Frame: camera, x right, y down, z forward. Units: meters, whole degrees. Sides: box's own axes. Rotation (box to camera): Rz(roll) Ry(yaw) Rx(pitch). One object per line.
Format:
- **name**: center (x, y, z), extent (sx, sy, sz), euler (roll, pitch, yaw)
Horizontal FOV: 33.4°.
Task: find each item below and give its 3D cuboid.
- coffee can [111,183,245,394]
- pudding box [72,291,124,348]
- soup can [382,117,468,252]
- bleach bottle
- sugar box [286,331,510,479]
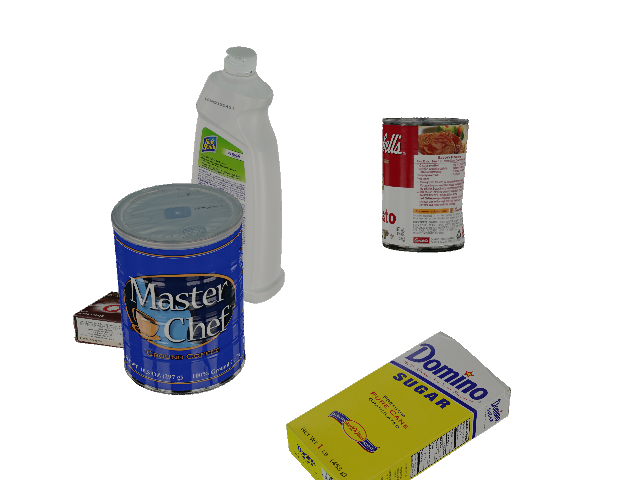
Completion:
- **coffee can**: center (-0.113, 0.038, 0.864), extent (0.103, 0.140, 0.103), euler (1, 28, -1)
- **pudding box**: center (-0.216, 0.094, 1.243), extent (0.114, 0.039, 0.090), euler (3, 15, 18)
- **soup can**: center (0.083, -0.046, 0.848), extent (0.068, 0.102, 0.068), euler (0, 9, 0)
- **bleach bottle**: center (-0.079, -0.066, 1.061), extent (0.103, 0.251, 0.068), euler (18, 32, 21)
- **sugar box**: center (0.068, 0.154, 0.919), extent (0.176, 0.048, 0.093), euler (-30, 48, -23)
